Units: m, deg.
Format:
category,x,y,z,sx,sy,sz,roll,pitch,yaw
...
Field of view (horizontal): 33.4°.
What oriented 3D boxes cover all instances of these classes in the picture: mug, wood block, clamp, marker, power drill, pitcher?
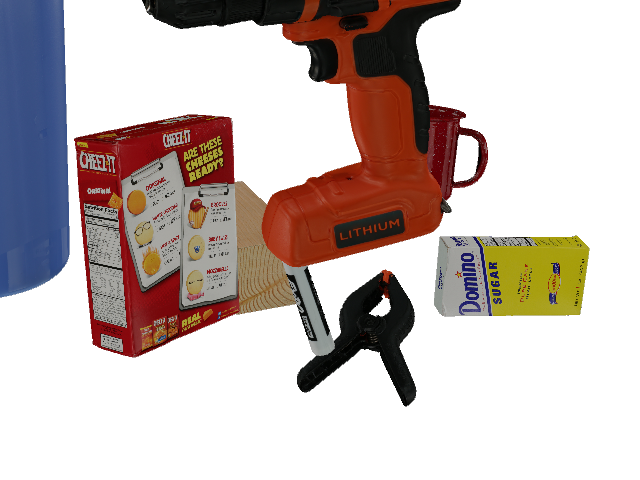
category,x,y,z,sx,sy,sz,roll,pitch,yaw
mug,0.097,-0.080,0.990,0.117,0.081,0.093,7,15,13
wood block,-0.103,0.005,1.358,0.090,0.090,0.206,-9,26,-23
clamp,0.061,0.102,1.099,0.120,0.171,0.039,16,-39,18
marker,-0.013,0.036,0.817,0.020,0.121,0.020,-13,30,8
power drill,0.002,-0.080,0.569,0.184,0.188,0.057,-13,35,-17
pitcher,-0.231,-0.085,0.677,0.149,0.243,0.145,-4,26,-10

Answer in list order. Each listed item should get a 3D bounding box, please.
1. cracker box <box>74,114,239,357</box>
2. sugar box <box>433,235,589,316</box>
category,x,y,z,sx,sy,sz,roll,pitch,yaw
cracker box,-0.161,-0.010,1.077,0.072,0.214,0.163,9,18,35
sugar box,0.230,0.043,1.290,0.176,0.093,0.048,-2,21,-9
